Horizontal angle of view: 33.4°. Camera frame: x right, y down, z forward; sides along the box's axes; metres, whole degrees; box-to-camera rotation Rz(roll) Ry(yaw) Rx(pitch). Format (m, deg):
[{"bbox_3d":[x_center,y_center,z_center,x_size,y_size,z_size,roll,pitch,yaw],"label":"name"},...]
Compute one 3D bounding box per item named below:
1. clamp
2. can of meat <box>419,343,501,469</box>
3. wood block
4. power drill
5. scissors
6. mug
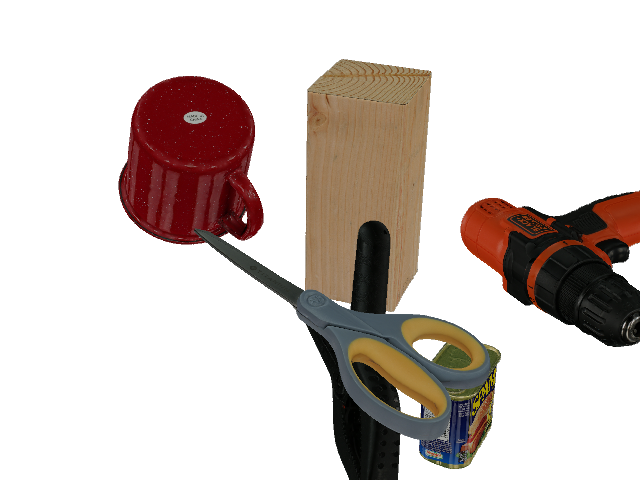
[{"bbox_3d":[0.032,0.100,0.827,0.036,0.210,0.165,1,-34,-18],"label":"clamp"},{"bbox_3d":[0.132,0.157,1.023,0.058,0.084,0.101,12,27,24],"label":"can of meat"},{"bbox_3d":[0.042,-0.050,0.982,0.091,0.206,0.090,11,31,17],"label":"wood block"},{"bbox_3d":[0.217,0.004,0.744,0.187,0.057,0.185,-12,29,-21],"label":"power drill"},{"bbox_3d":[0.017,0.038,0.613,0.096,0.016,0.202,-15,42,-32],"label":"scissors"},{"bbox_3d":[-0.081,-0.049,0.723,0.093,0.117,0.082,-33,-20,-28],"label":"mug"}]
